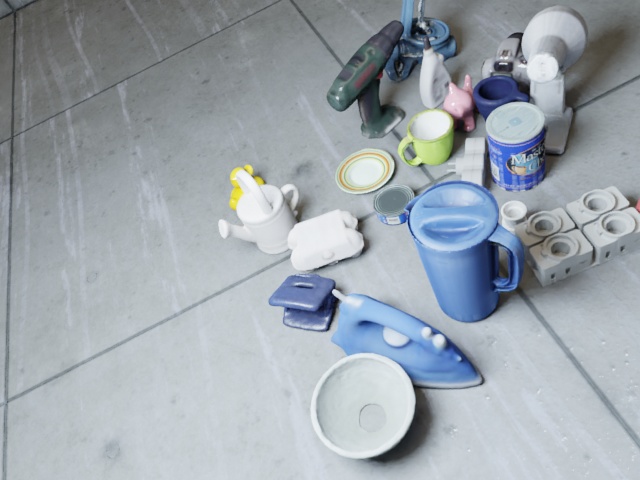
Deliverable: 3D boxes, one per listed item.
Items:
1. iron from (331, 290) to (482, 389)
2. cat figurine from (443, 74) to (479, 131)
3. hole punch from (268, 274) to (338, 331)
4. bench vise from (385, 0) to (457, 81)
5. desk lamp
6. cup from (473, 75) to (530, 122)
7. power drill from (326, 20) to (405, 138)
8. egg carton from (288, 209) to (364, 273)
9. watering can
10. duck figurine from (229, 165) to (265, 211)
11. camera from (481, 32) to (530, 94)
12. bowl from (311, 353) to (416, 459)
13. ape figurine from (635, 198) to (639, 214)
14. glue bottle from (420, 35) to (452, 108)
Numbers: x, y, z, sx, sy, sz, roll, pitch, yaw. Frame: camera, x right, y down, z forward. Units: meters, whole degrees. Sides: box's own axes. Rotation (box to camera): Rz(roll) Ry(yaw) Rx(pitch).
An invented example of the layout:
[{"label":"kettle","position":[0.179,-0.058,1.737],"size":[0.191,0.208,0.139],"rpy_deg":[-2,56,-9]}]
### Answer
[{"label":"iron","position":[0.134,0.153,0.926],"size":[0.257,0.142,0.119],"rpy_deg":[17,62,31]},{"label":"cat figurine","position":[0.303,-0.297,1.226],"size":[0.067,0.118,0.128],"rpy_deg":[12,59,29]},{"label":"hole punch","position":[-0.030,0.104,1.063],"size":[0.108,0.091,0.101],"rpy_deg":[4,56,24]},{"label":"bench vise","position":[0.211,-0.488,1.343],"size":[0.207,0.220,0.121],"rpy_deg":[-31,49,-4]},{"label":"desk lamp","position":[0.447,-0.314,1.118],"size":[0.117,0.214,0.203],"rpy_deg":[7,57,27]},{"label":"cup","position":[0.382,-0.279,1.195],"size":[0.117,0.095,0.092],"rpy_deg":[23,65,34]},{"label":"power drill","position":[0.120,-0.340,1.272],"size":[0.230,0.209,0.075],"rpy_deg":[-44,51,-15]},{"label":"egg carton","position":[0.010,0.004,1.139],"size":[0.150,0.070,0.107],"rpy_deg":[-20,49,6]},{"label":"watering can","position":[-0.122,-0.059,1.158],"size":[0.100,0.194,0.173],"rpy_deg":[21,64,33]},{"label":"duck figurine","position":[-0.177,-0.123,1.302],"size":[0.077,0.086,0.105],"rpy_deg":[16,61,31]},{"label":"camera","position":[0.441,-0.402,1.264],"size":[0.142,0.101,0.137],"rpy_deg":[10,58,28]},{"label":"bowl","position":[0.074,0.270,0.903],"size":[0.167,0.075,0.167],"rpy_deg":[-11,51,14]},{"label":"ape figurine","position":[0.565,-0.063,0.956],"size":[0.076,0.092,0.077],"rpy_deg":[-16,50,10]},{"label":"glue bottle","position":[0.251,-0.379,1.274],"size":[0.078,0.173,0.037],"rpy_deg":[-41,50,-11]}]
